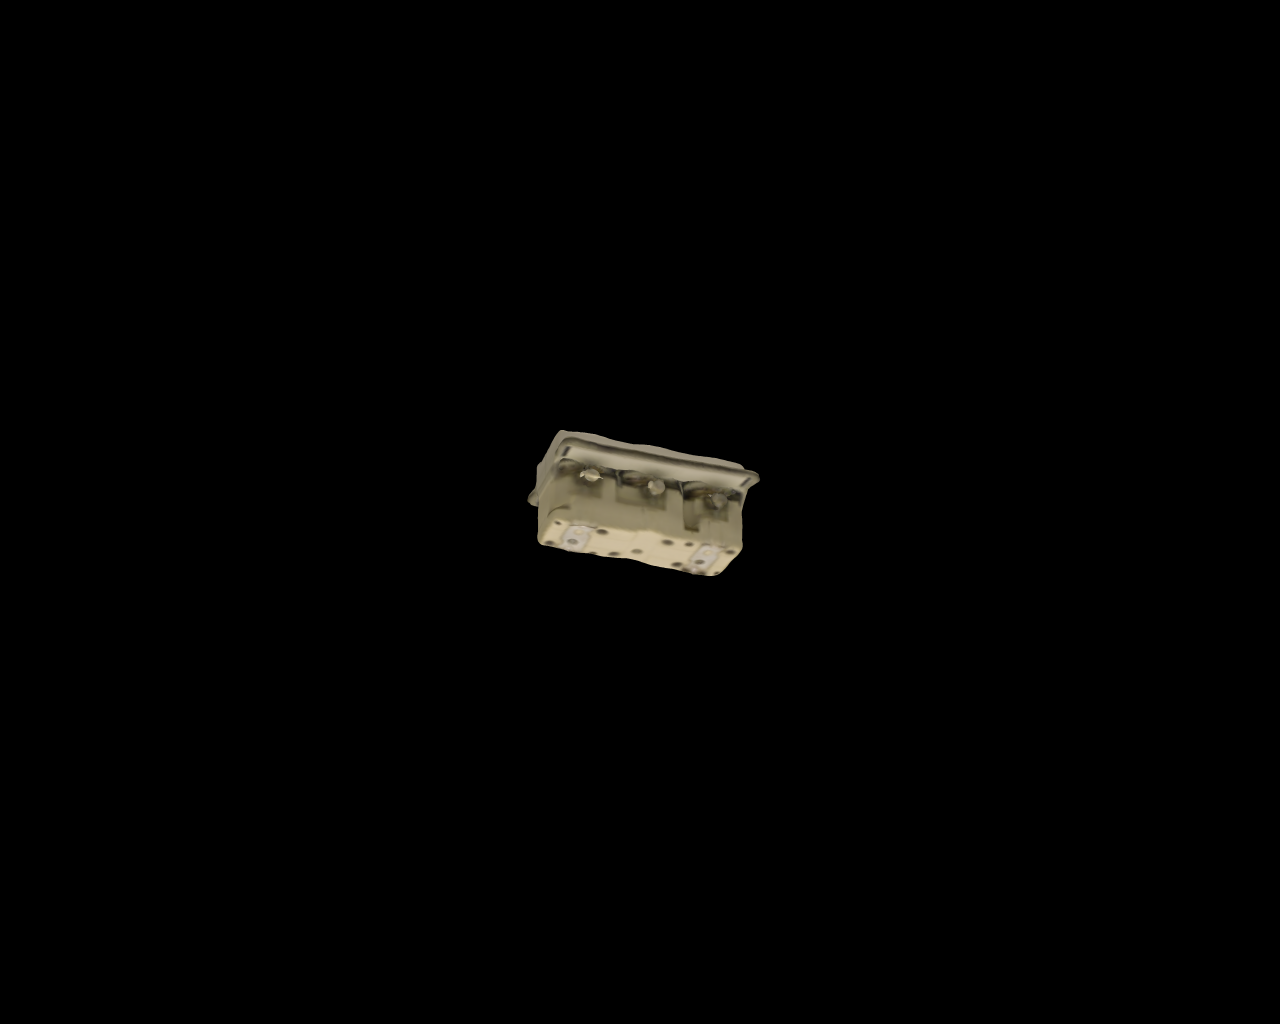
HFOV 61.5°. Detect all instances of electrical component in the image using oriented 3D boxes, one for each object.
[{"bbox_3d":[0.001,-0.003,0.650,0.121,0.063,0.078,11,-32,-18],"label":"electrical component"}]
